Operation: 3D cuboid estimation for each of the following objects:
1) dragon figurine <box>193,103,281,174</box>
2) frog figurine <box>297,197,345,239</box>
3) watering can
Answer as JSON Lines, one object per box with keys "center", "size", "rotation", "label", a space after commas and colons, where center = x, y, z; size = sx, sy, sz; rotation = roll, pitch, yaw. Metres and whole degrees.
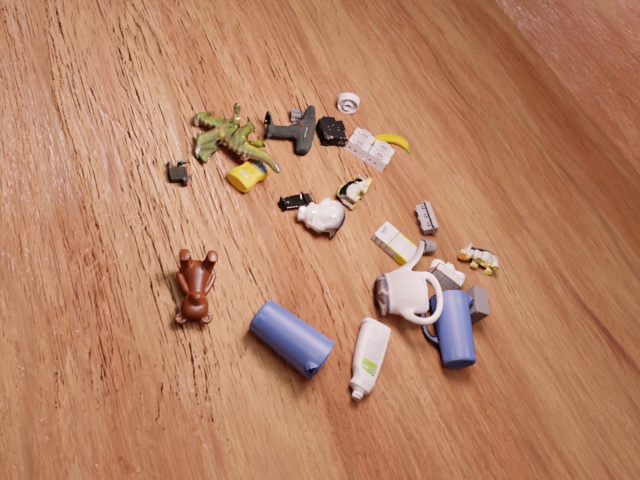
{"center": [-0.335, -0.347, 1.871], "size": [0.244, 0.120, 0.417], "rotation": [-29, 63, -9], "label": "dragon figurine"}
{"center": [0.006, -0.092, 1.830], "size": [0.158, 0.121, 0.139], "rotation": [28, 70, -18], "label": "frog figurine"}
{"center": [0.297, 0.145, 1.774], "size": [0.224, 0.101, 0.356], "rotation": [-2, 48, -3], "label": "watering can"}
